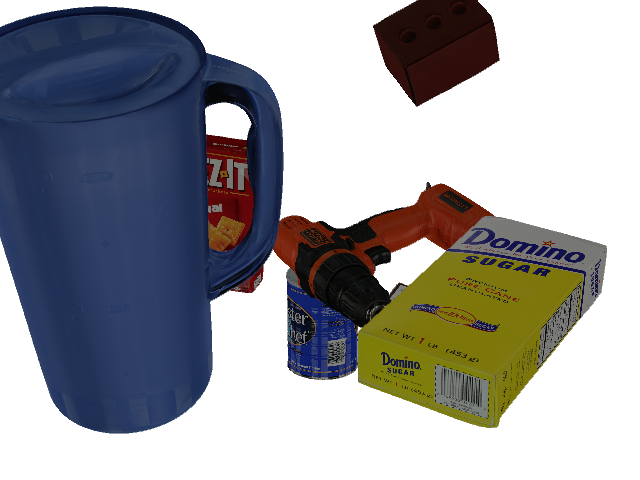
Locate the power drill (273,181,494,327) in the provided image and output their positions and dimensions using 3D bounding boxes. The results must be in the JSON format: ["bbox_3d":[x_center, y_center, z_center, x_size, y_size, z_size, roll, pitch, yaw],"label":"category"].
[{"bbox_3d":[0.068,0.010,0.986,0.187,0.057,0.185,-14,30,-23],"label":"power drill"}]

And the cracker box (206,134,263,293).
[{"bbox_3d":[-0.163,-0.040,1.534,0.164,0.214,0.072,9,22,10],"label":"cracker box"}]

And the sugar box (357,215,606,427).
[{"bbox_3d":[0.107,0.044,0.681,0.093,0.048,0.176,17,36,28],"label":"sugar box"}]

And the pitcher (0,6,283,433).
[{"bbox_3d":[-0.114,-0.004,0.631,0.149,0.243,0.144,29,46,34],"label":"pitcher"}]

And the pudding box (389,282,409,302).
[{"bbox_3d":[0.128,0.105,1.185,0.114,0.090,0.039,18,45,29],"label":"pudding box"}]

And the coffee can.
[{"bbox_3d":[0.003,0.111,1.507,0.103,0.140,0.103,0,19,0],"label":"coffee can"}]

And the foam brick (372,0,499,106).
[{"bbox_3d":[0.090,-0.151,0.817,0.078,0.053,0.051,-30,-34,-3],"label":"foam brick"}]
